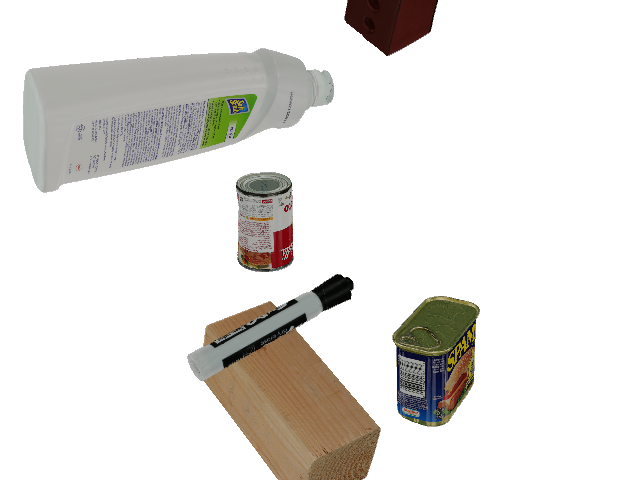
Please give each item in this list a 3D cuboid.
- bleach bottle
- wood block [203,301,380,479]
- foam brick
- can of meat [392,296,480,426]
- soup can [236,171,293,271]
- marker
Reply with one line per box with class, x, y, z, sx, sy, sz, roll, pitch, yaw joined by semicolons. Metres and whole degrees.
bleach bottle;-0.110;-0.105;0.870;0.250;0.068;0.103;-10;-31;-23
wood block;-0.037;0.174;1.157;0.090;0.090;0.206;-20;50;-30
foam brick;0.058;-0.193;0.822;0.051;0.053;0.078;-35;-24;-27
can of meat;0.109;0.114;1.005;0.058;0.084;0.101;11;28;26
soup can;-0.067;-0.023;1.272;0.068;0.102;0.068;0;27;0
marker;-0.029;0.054;0.684;0.121;0.020;0.020;-27;12;-24
